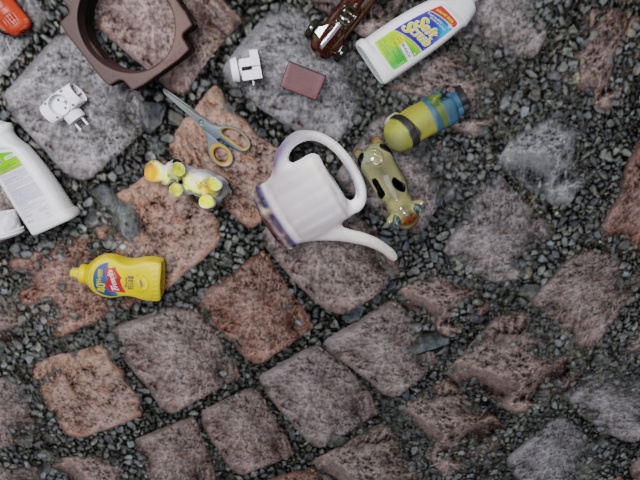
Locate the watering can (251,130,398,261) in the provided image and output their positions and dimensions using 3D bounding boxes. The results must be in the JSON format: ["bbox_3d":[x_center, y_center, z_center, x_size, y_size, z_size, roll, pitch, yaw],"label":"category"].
[{"bbox_3d":[0.003,-0.054,1.066,0.224,0.105,0.344,-30,106,7],"label":"watering can"}]
